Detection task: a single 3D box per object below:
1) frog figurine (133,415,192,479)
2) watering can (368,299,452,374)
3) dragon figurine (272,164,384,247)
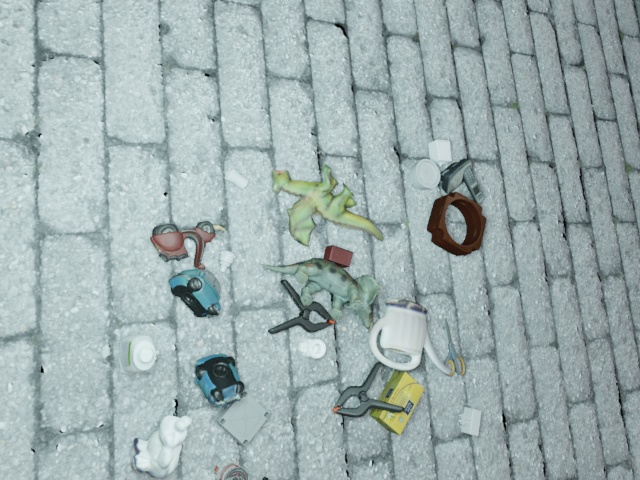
[{"bbox_3d":[-0.374,0.503,1.280,0.160,0.137,0.122,-36,94,-3],"label":"frog figurine"},{"bbox_3d":[0.307,0.318,1.694,0.346,0.103,0.227,19,73,-26],"label":"watering can"},{"bbox_3d":[0.005,-0.083,1.645,0.244,0.122,0.408,-42,98,-9],"label":"dragon figurine"}]
